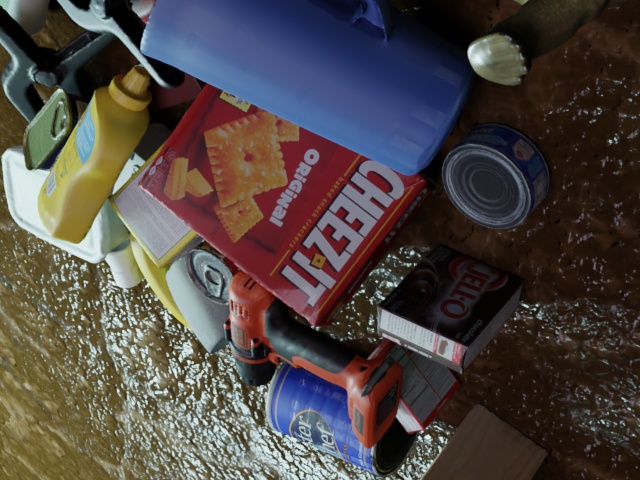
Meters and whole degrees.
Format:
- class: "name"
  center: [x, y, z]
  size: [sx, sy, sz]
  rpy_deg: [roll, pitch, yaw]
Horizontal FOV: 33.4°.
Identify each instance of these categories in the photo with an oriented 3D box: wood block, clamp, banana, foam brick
- class: "wood block"
  center: [0.129, 0.274, 1.055]
  size: [0.090, 0.205, 0.091]
  rpy_deg: [34, 142, 15]
- class: "clamp"
  center: [-0.181, -0.205, 0.955]
  size: [0.172, 0.039, 0.120]
  rpy_deg: [23, 125, 34]
- class: "clamp"
  center: [-0.294, -0.187, 1.114]
  size: [0.164, 0.036, 0.210]
  rpy_deg: [13, 144, -15]
- class: "banana"
  center: [-0.179, 0.042, 1.271]
  size: [0.070, 0.037, 0.198]
  rpy_deg: [2, 125, 41]
- class: "foam brick"
  center: [-0.129, -0.165, 1.026]
  size: [0.078, 0.052, 0.051]
  rpy_deg: [-8, 117, 46]

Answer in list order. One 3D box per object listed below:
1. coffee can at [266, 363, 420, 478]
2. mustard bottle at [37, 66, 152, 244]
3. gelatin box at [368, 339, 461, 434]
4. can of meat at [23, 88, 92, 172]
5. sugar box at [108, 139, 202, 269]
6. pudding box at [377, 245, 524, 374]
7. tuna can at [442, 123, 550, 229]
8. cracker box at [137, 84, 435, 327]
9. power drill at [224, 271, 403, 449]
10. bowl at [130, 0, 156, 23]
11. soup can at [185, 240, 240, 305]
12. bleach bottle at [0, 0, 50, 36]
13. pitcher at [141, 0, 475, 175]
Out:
- class: "coffee can"
  center: [0.027, 0.183, 1.152]
  size: [0.140, 0.102, 0.103]
  rpy_deg: [18, 134, 31]
- class: "mustard bottle"
  center: [-0.217, -0.093, 1.052]
  size: [0.058, 0.096, 0.192]
  rpy_deg: [19, 124, -27]
- class: "gelatin box"
  center: [0.091, 0.137, 1.075]
  size: [0.089, 0.073, 0.030]
  rpy_deg: [53, 143, -10]
- class: "can of meat"
  center: [-0.258, -0.111, 1.149]
  size: [0.102, 0.083, 0.057]
  rpy_deg: [-39, 55, 39]
- class: "sugar box"
  center: [-0.122, -0.061, 1.058]
  size: [0.176, 0.048, 0.093]
  rpy_deg: [-39, 86, 24]
- class: "pudding box"
  center: [0.116, 0.059, 0.950]
  size: [0.090, 0.113, 0.039]
  rpy_deg: [23, 134, 26]
- class: "tuna can"
  center: [0.145, -0.052, 0.887]
  size: [0.086, 0.033, 0.086]
  rpy_deg: [26, 138, 25]
- class: "cracker box"
  center: [-0.032, -0.050, 0.952]
  size: [0.214, 0.164, 0.072]
  rpy_deg: [38, -173, 12]
- class: "power drill"
  center: [-0.012, 0.126, 1.052]
  size: [0.188, 0.057, 0.184]
  rpy_deg: [29, 149, 19]
- class: "bowl"
  center: [-0.166, -0.256, 0.977]
  size: [0.162, 0.055, 0.162]
  rpy_deg: [24, 137, 25]
- class: "soup can"
  center: [-0.081, 0.010, 1.097]
  size: [0.069, 0.102, 0.068]
  rpy_deg: [25, 138, 25]
- class: "bleach bottle"
  center: [-0.302, -0.316, 1.046]
  size: [0.102, 0.068, 0.251]
  rpy_deg: [38, 139, 8]
- class: "pitcher"
  center: [-0.003, -0.154, 0.820]
  size: [0.242, 0.149, 0.145]
  rpy_deg: [27, 102, -5]
